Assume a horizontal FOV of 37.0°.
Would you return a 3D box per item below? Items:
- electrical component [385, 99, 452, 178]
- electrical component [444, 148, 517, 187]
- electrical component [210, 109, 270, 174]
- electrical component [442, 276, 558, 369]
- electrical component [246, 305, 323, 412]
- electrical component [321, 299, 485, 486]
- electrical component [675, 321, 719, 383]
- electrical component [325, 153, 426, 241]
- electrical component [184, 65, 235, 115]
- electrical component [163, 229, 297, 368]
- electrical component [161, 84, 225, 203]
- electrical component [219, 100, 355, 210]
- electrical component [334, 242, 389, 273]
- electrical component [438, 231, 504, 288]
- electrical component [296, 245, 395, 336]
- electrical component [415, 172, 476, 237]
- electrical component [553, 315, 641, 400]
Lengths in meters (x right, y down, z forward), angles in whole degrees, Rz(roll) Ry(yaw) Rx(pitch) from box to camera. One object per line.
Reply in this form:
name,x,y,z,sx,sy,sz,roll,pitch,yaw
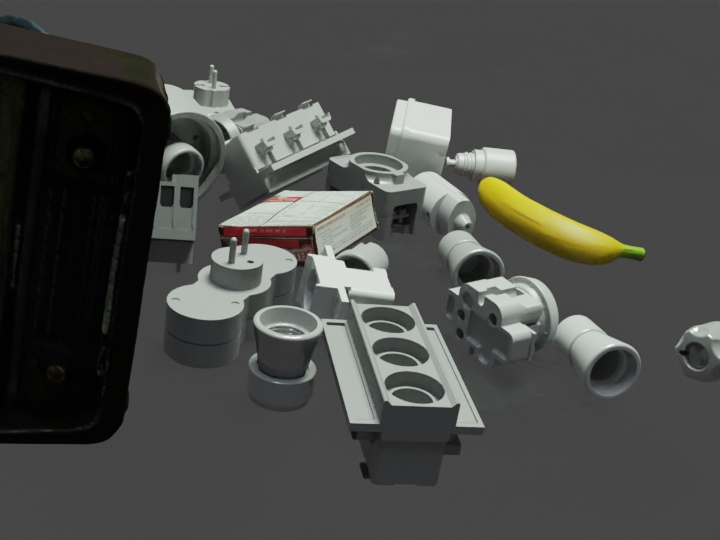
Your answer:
electrical component,0.055,-0.120,1.081,0.057,0.078,0.113,12,25,0
electrical component,0.128,-0.108,1.126,0.078,0.040,0.040,5,25,-8
electrical component,-0.126,-0.126,1.056,0.078,0.058,0.057,23,25,29
electrical component,0.107,0.036,0.788,0.057,0.058,0.078,-11,32,-32
electrical component,-0.049,0.057,0.690,0.045,0.055,0.045,8,25,-3
electrical component,0.021,0.075,0.665,0.079,0.063,0.121,4,25,-12
electrical component,0.271,0.060,0.810,0.062,0.043,0.043,-10,31,-38
electrical component,0.013,-0.073,0.990,0.050,0.055,0.089,-12,32,-38
electrical component,-0.157,-0.176,1.130,0.047,0.075,0.083,0,26,-19
electrical component,-0.089,0.007,0.761,0.052,0.073,0.138,17,26,16
electrical component,-0.167,-0.099,0.929,0.108,0.108,0.060,-12,38,-38
electrical component,-0.073,-0.110,1.002,0.079,0.063,0.121,-25,5,43
electrical component,0.000,0.000,0.850,0.040,0.040,0.046,15,20,14
electrical component,0.089,-0.007,0.895,0.044,0.044,0.065,3,21,-14
electrical component,-0.010,0.021,0.793,0.064,0.042,0.081,7,29,-15
electrical component,0.079,-0.056,0.992,0.043,0.043,0.081,-4,28,-27
electrical component,0.168,0.060,0.778,0.044,0.044,0.065,1,21,-18
